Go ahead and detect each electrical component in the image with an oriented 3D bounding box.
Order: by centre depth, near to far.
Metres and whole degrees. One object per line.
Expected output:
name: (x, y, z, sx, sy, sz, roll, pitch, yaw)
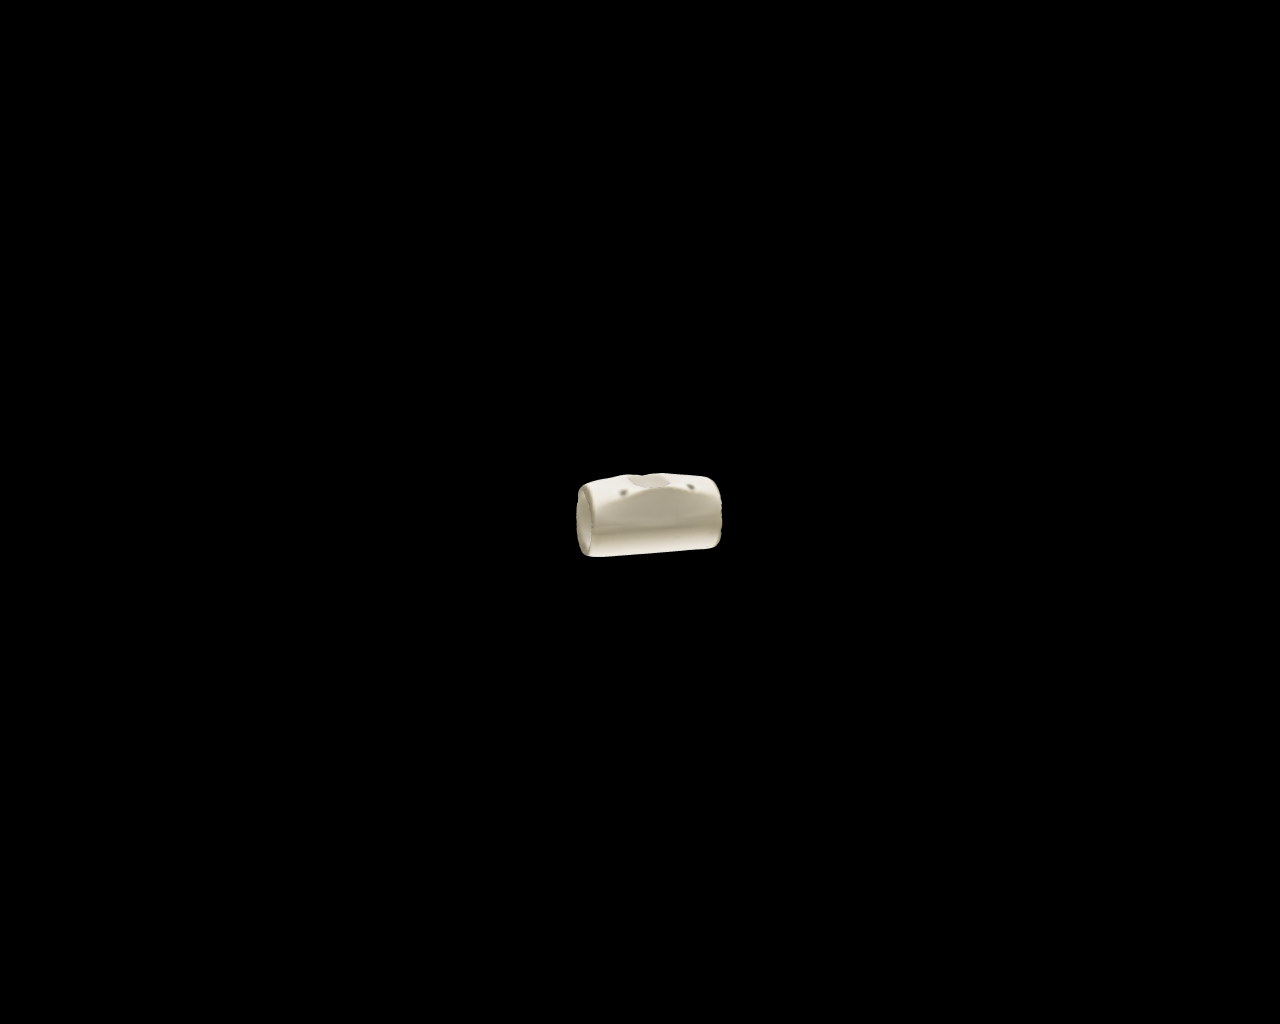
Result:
electrical component: (0.001, -0.003, 0.650, 0.077, 0.043, 0.079, -4, 16, -14)
